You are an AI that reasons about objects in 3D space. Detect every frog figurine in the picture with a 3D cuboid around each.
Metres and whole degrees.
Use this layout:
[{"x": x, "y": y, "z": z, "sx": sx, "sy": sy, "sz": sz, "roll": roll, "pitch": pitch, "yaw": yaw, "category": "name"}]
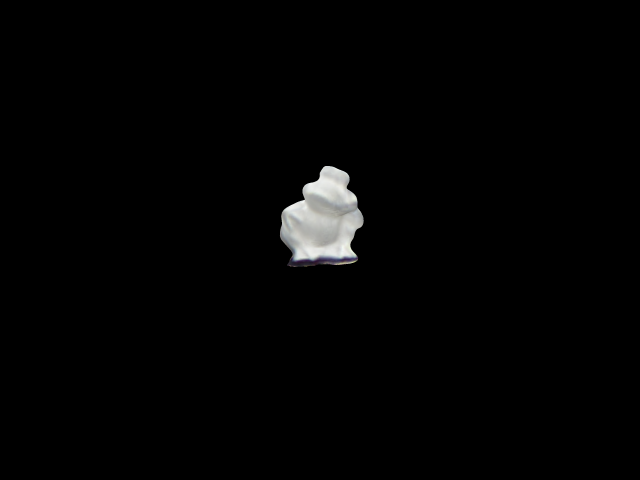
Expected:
[{"x": 0.003, "y": -0.043, "z": 0.850, "sx": 0.137, "sy": 0.158, "sz": 0.123, "roll": 2, "pitch": 8, "yaw": 11, "category": "frog figurine"}]
